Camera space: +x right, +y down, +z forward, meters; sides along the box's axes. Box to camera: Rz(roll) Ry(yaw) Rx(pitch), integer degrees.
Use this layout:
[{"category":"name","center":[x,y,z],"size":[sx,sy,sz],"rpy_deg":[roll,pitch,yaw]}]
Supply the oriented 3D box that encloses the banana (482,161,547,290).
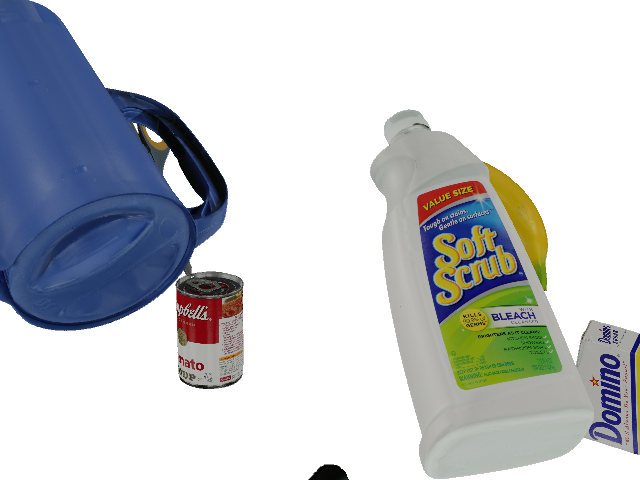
[{"category":"banana","center":[0.127,-0.035,0.906],"size":[0.037,0.070,0.198],"rpy_deg":[6,26,-44]}]

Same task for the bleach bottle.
[{"category":"bleach bottle","center":[0.079,0.018,0.668],"size":[0.102,0.251,0.068],"rpy_deg":[-6,-36,-14]}]

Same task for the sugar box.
[{"category":"sugar box","center":[0.290,0.134,0.853],"size":[0.176,0.093,0.048],"rpy_deg":[13,26,20]}]

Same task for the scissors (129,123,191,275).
[{"category":"scissors","center":[-0.173,-0.068,1.194],"size":[0.016,0.201,0.096],"rpy_deg":[-17,20,45]}]

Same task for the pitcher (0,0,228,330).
[{"category":"pitcher","center":[-0.186,-0.067,0.777],"size":[0.145,0.243,0.149],"rpy_deg":[-42,-33,14]}]

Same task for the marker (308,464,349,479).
[{"category":"marker","center":[-0.021,0.130,0.465],"size":[0.020,0.020,0.120],"rpy_deg":[0,17,32]}]

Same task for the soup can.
[{"category":"soup can","center":[-0.112,0.090,1.082],"size":[0.068,0.102,0.068],"rpy_deg":[1,19,-1]}]
